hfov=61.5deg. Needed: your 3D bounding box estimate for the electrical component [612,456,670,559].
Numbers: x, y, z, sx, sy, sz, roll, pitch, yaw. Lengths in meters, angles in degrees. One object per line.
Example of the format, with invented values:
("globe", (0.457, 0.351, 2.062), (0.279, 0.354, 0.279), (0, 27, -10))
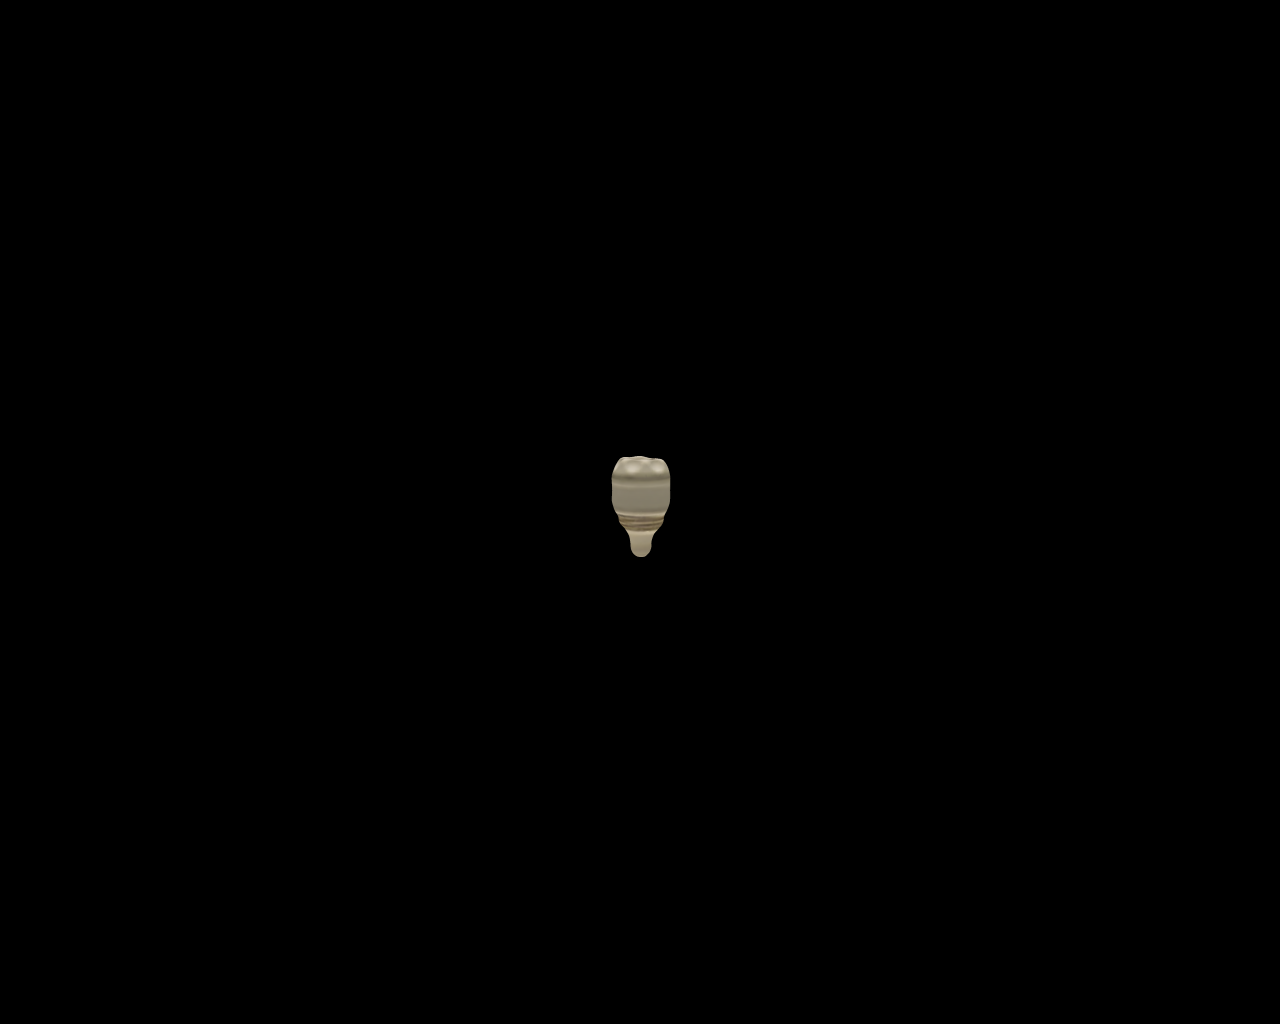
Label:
("electrical component", (0.001, -0.003, 0.650), (0.035, 0.061, 0.035), (0, 8, 0))
